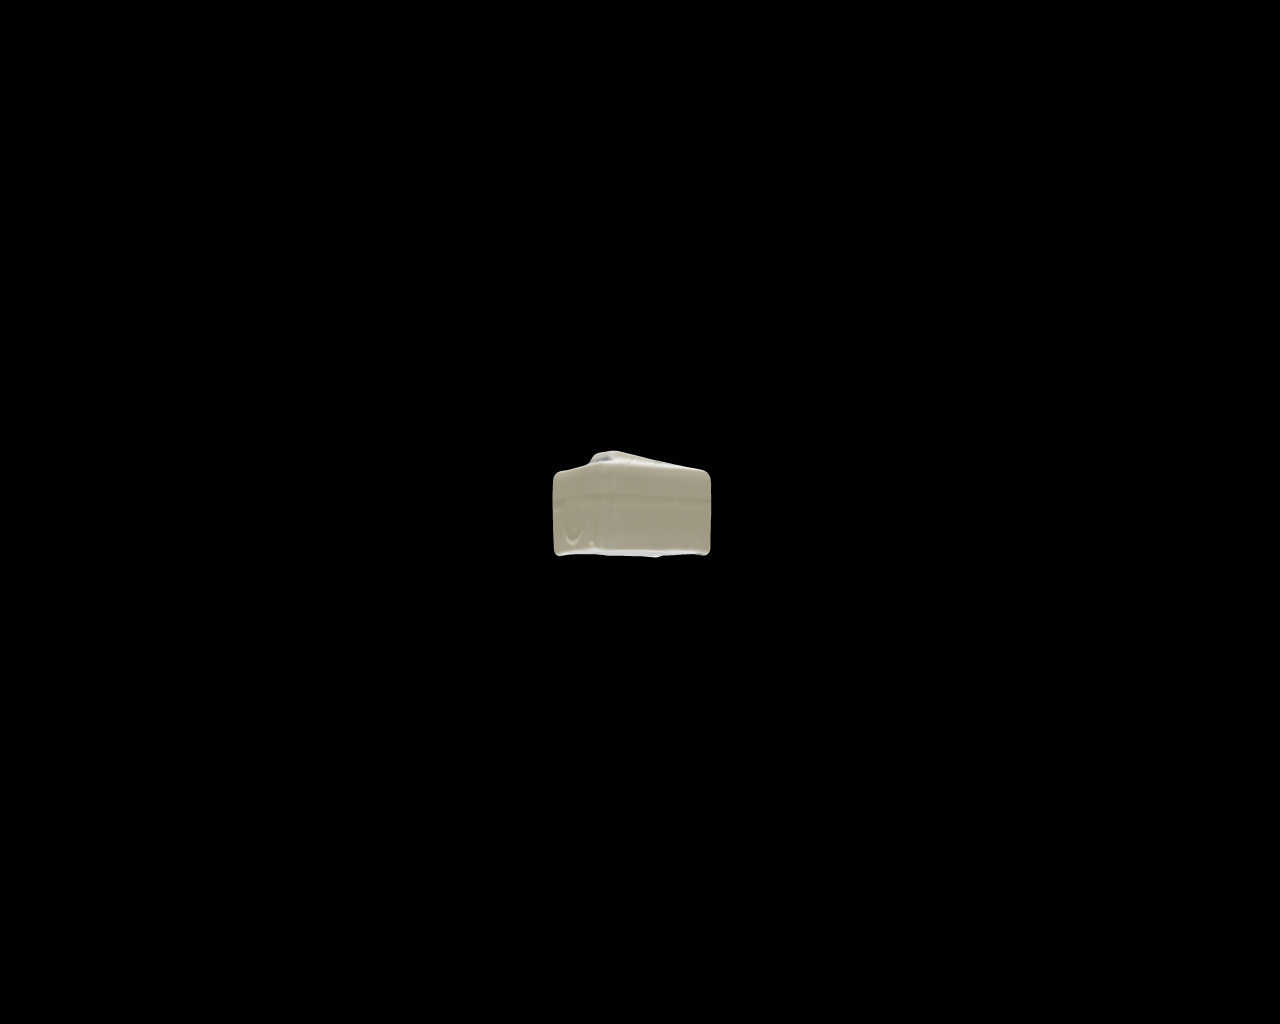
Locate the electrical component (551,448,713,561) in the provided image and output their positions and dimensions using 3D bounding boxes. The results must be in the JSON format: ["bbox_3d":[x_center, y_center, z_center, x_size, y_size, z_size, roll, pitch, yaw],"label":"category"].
[{"bbox_3d":[0.001,-0.003,0.650,0.096,0.061,0.061,3,-6,-33],"label":"electrical component"}]
